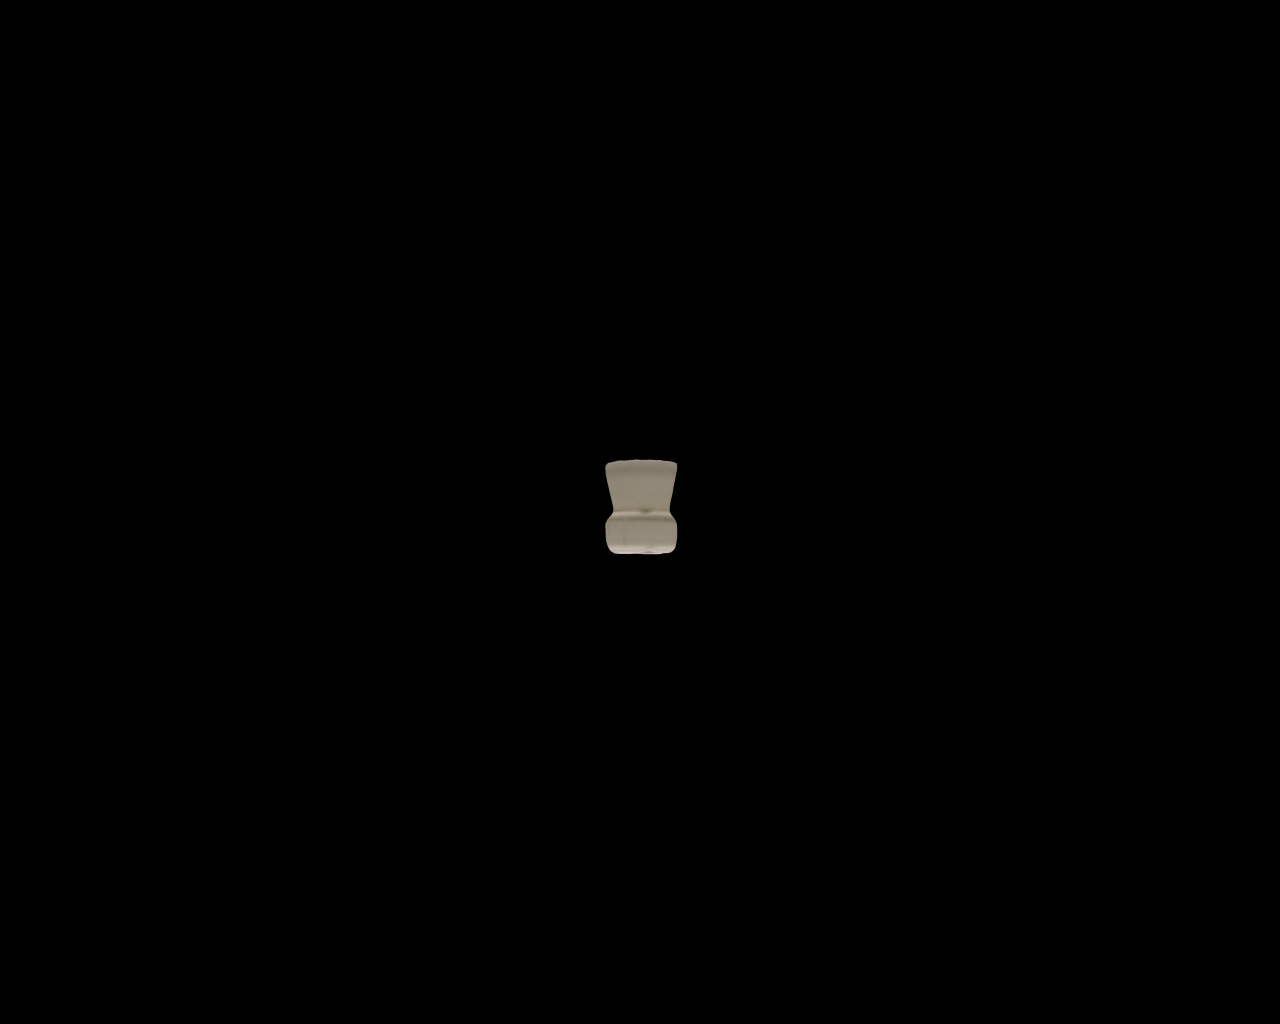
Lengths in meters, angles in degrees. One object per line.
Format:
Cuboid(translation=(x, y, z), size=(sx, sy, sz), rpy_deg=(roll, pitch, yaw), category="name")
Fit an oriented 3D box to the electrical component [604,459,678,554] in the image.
Cuboid(translation=(0.001, -0.003, 0.650), size=(0.045, 0.055, 0.045), rpy_deg=(0, -3, 0), category="electrical component")
